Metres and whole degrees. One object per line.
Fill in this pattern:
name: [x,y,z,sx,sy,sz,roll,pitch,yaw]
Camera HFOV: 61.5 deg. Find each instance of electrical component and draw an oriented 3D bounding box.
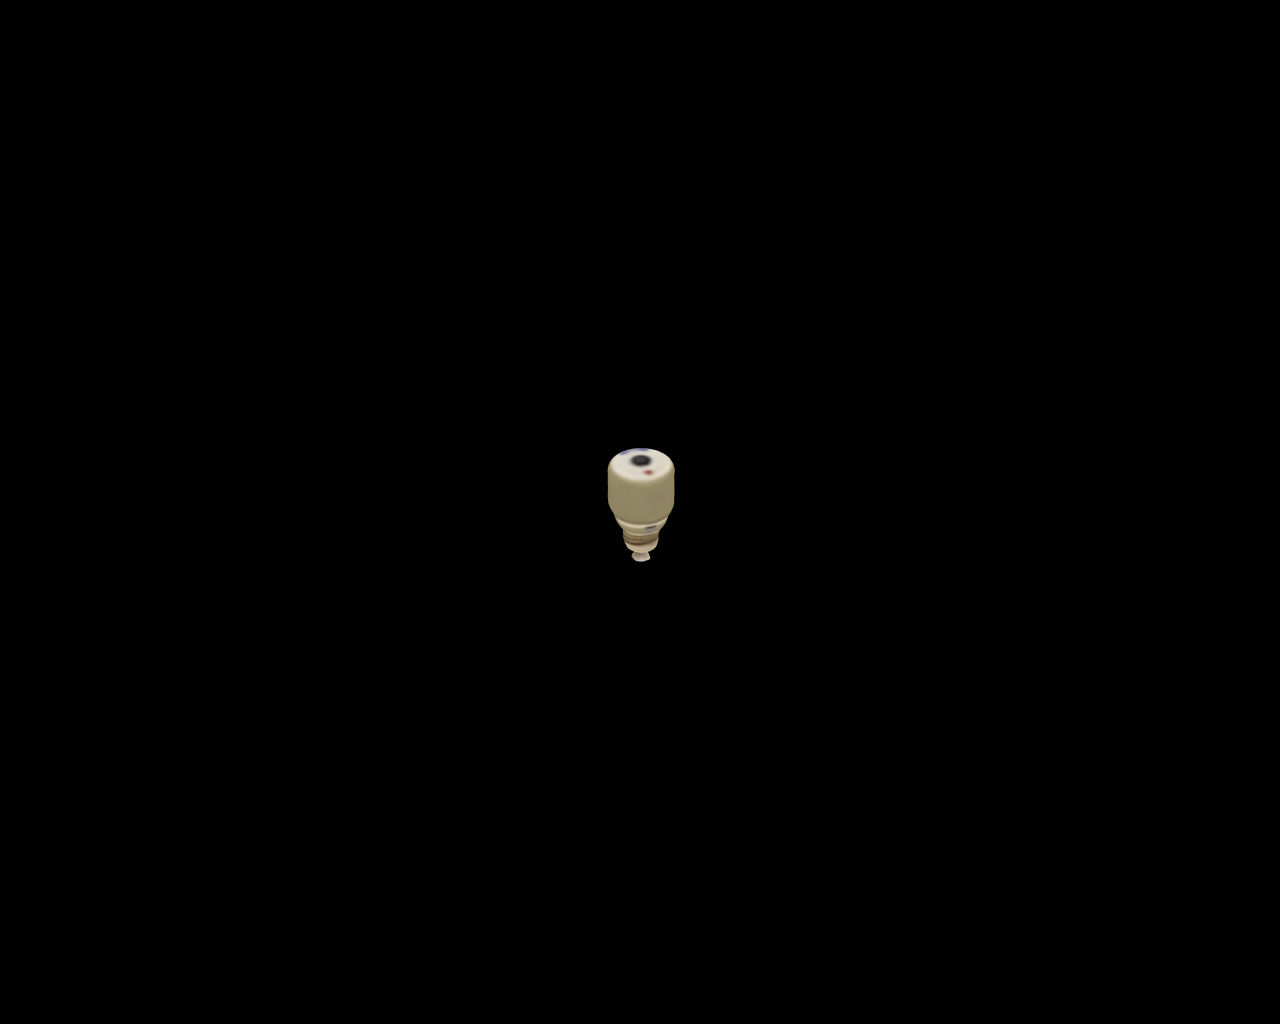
electrical component: [0.001,-0.003,0.650,0.040,0.078,0.040,0,36,0]
